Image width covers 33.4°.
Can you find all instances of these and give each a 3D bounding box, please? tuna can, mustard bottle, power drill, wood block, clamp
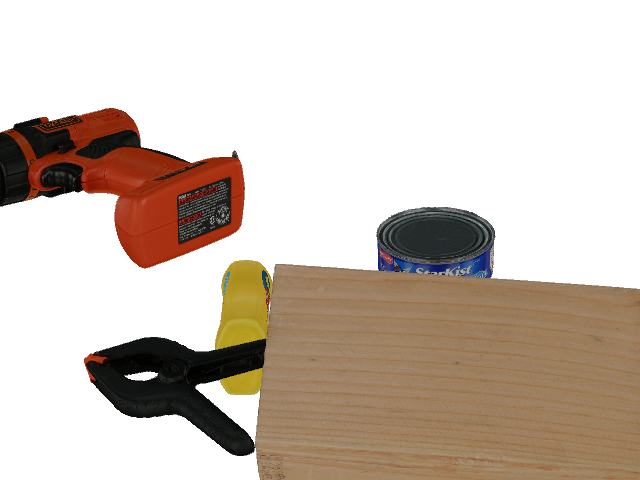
[{"bbox_3d":[0.084,0.009,0.781,0.086,0.034,0.086,-3,27,1],"label":"tuna can"},{"bbox_3d":[-0.082,0.076,1.159,0.058,0.096,0.191,-1,28,-2],"label":"mustard bottle"},{"bbox_3d":[-0.160,-0.040,0.738,0.188,0.057,0.184,22,33,36],"label":"power drill"},{"bbox_3d":[0.077,0.076,0.508,0.206,0.091,0.090,4,-29,2],"label":"wood block"},{"bbox_3d":[-0.110,0.112,0.895,0.172,0.039,0.120,15,38,18],"label":"clamp"}]
